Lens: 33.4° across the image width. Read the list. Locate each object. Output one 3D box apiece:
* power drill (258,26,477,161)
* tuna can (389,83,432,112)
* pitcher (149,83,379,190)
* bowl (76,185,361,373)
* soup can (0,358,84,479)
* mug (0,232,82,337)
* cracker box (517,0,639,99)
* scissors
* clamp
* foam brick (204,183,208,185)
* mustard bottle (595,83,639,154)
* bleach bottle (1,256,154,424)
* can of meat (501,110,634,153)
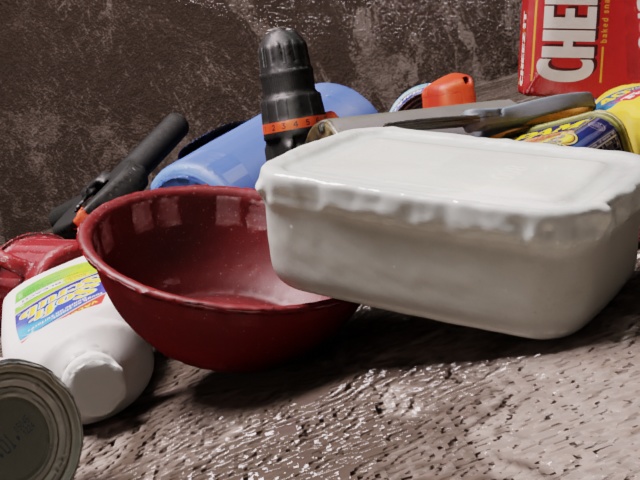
[{"bbox_3d":[0.041,-0.091,0.883,0.187,0.184,0.057,-11,7,-24],"label":"power drill"},{"bbox_3d":[0.103,-0.099,0.973,0.086,0.086,0.034,-18,21,4],"label":"tuna can"},{"bbox_3d":[-0.054,-0.054,0.972,0.149,0.145,0.242,-31,1,38],"label":"pitcher"},{"bbox_3d":[-0.046,0.024,0.561,0.162,0.055,0.162,6,22,-3],"label":"bowl"},{"bbox_3d":[-0.159,0.087,0.466,0.102,0.068,0.068,-10,11,44],"label":"soup can"},{"bbox_3d":[-0.205,0.034,0.801,0.082,0.117,0.093,0,60,52],"label":"mug"},{"bbox_3d":[0.271,-0.194,0.851,0.214,0.164,0.072,2,11,7],"label":"cracker box"},{"bbox_3d":[0.103,-0.078,0.737,0.201,0.016,0.096,-12,-6,-29],"label":"scissors"},{"bbox_3d":[-0.193,-0.033,0.931,0.165,0.036,0.210,-37,15,15],"label":"clamp"},{"bbox_3d":[-0.072,0.013,0.680,0.078,0.051,0.053,-50,29,1],"label":"foam brick"},{"bbox_3d":[0.243,-0.085,0.765,0.096,0.058,0.192,-18,7,-7],"label":"mustard bottle"},{"bbox_3d":[-0.138,0.059,0.640,0.102,0.068,0.251,-23,11,-14],"label":"bleach bottle"},{"bbox_3d":[0.141,-0.040,0.697,0.102,0.057,0.083,-11,13,42],"label":"can of meat"}]
